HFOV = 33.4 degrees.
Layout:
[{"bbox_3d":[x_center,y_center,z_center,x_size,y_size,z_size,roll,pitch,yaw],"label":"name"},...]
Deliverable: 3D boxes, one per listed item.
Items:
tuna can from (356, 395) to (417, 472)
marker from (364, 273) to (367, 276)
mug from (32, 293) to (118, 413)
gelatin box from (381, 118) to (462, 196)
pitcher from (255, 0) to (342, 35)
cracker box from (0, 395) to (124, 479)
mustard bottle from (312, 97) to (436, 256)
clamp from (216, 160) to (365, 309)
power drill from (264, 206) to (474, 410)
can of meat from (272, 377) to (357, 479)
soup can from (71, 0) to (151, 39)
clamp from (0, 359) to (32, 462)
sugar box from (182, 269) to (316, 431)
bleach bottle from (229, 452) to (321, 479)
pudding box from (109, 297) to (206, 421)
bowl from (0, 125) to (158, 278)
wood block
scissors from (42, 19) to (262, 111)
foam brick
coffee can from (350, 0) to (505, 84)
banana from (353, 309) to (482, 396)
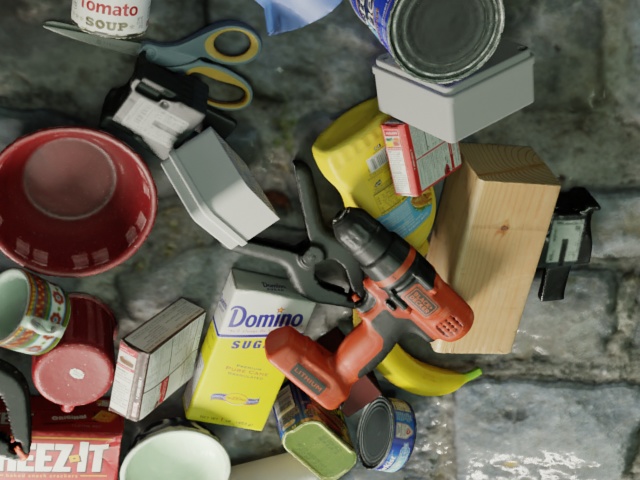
[{"bbox_3d":[0.076,0.224,1.231,0.033,0.086,0.086,14,116,-23],"label":"tuna can"},{"bbox_3d":[0.059,0.036,1.152,0.020,0.020,0.121,-34,122,8],"label":"marker"},{"bbox_3d":[-0.254,0.124,1.091,0.093,0.081,0.117,8,119,-18],"label":"mug"},{"bbox_3d":[0.100,-0.092,1.036,0.089,0.030,0.073,-34,119,-44],"label":"gelatin box"},{"bbox_3d":[-0.065,-0.300,0.865,0.242,0.149,0.145,36,122,-26],"label":"pitcher"},{"bbox_3d":[-0.310,0.276,1.176,0.164,0.072,0.214,4,119,-16],"label":"cracker box"},{"bbox_3d":[0.068,-0.043,1.080,0.096,0.058,0.191,-39,125,-17],"label":"mustard bottle"},{"bbox_3d":[-0.007,0.001,1.093,0.171,0.039,0.120,35,108,-19],"label":"clamp"},{"bbox_3d":[0.033,0.074,1.074,0.188,0.057,0.184,-40,109,22],"label":"power drill"},{"bbox_3d":[-0.008,0.211,1.204,0.057,0.084,0.102,-38,122,10],"label":"can of meat"},{"bbox_3d":[-0.174,-0.231,0.905,0.068,0.068,0.102,4,120,-16],"label":"soup can"},{"bbox_3d":[-0.364,0.140,1.059,0.164,0.036,0.210,-28,103,-4],"label":"clamp"},{"bbox_3d":[-0.078,0.121,1.155,0.093,0.048,0.176,12,118,-21],"label":"sugar box"},{"bbox_3d":[-0.119,0.319,1.257,0.250,0.068,0.102,-13,123,-3],"label":"bleach bottle"},{"bbox_3d":[-0.166,0.122,1.099,0.039,0.113,0.090,22,118,16],"label":"pudding box"},{"bbox_3d":[-0.236,-0.045,1.008,0.162,0.055,0.162,-6,122,-10],"label":"bowl"},{"bbox_3d":[0.172,0.011,1.124,0.090,0.090,0.206,3,120,-14],"label":"wood block"},{"bbox_3d":[-0.139,-0.184,0.971,0.201,0.016,0.096,27,114,-27],"label":"scissors"},{"bbox_3d":[0.025,0.148,1.192,0.051,0.053,0.078,-35,122,6],"label":"foam brick"},{"bbox_3d":[0.089,-0.210,0.937,0.102,0.140,0.103,-6,120,-11],"label":"coffee can"},{"bbox_3d":[0.096,0.131,1.212,0.197,0.037,0.069,33,90,-30],"label":"banana"}]
